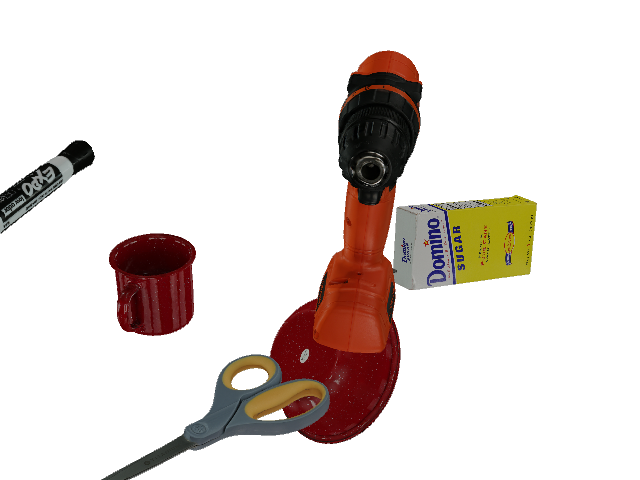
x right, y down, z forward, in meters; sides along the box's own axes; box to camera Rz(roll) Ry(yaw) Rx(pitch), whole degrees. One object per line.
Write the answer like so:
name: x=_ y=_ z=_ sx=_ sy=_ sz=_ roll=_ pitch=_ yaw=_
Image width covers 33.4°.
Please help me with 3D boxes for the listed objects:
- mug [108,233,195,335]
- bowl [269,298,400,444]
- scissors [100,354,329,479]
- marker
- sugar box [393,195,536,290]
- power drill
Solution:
mug: x=-0.184 y=0.056 z=1.154 sx=0.093 sy=0.081 sz=0.117 roll=10 pitch=32 yaw=16
bowl: x=0.000 y=0.120 z=1.072 sx=0.162 sy=0.162 sz=0.055 roll=0 pitch=-17 yaw=43
scissors: x=-0.090 y=0.130 z=0.786 sx=0.201 sy=0.016 sz=0.096 roll=-12 pitch=33 yaw=-24
marker: x=-0.176 y=-0.032 z=0.656 sx=0.020 sy=0.020 sz=0.121 roll=0 pitch=28 yaw=24
sugar box: x=0.170 y=0.002 z=1.250 sx=0.175 sy=0.093 sz=0.048 roll=-8 pitch=18 yaw=-31
power drill: x=0.033 y=-0.020 z=0.726 sx=0.057 sy=0.188 sz=0.184 roll=10 pitch=27 yaw=4
